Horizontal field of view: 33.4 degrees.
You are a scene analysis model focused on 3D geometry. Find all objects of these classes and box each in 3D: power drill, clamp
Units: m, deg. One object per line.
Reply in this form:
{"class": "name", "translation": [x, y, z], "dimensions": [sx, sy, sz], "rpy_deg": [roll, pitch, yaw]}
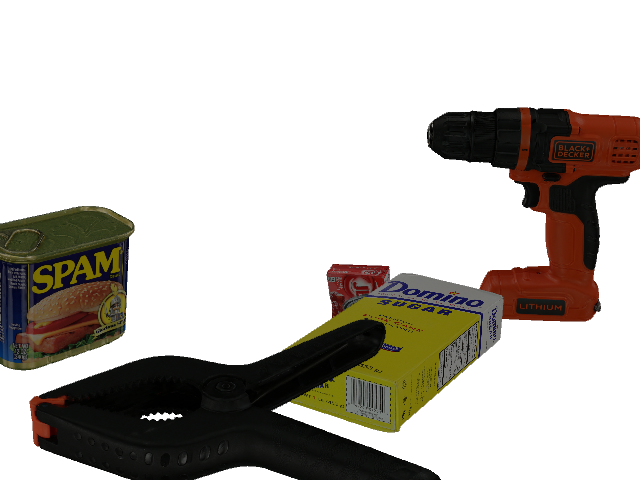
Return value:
{"class": "power drill", "translation": [0.179, -0.023, 0.916], "dimensions": [0.184, 0.188, 0.057], "rpy_deg": [3, 27, 4]}
{"class": "clamp", "translation": [-0.046, 0.088, 0.577], "dimensions": [0.210, 0.036, 0.164], "rpy_deg": [2, 24, -1]}

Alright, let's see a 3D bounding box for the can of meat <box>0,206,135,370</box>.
{"class": "can of meat", "translation": [-0.177, 0.031, 0.718], "dimensions": [0.058, 0.084, 0.101], "rpy_deg": [25, 29, 38]}

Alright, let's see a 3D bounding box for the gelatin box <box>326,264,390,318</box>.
{"class": "gelatin box", "translation": [0.050, 0.073, 1.313], "dimensions": [0.073, 0.089, 0.030], "rpy_deg": [3, 29, 18]}

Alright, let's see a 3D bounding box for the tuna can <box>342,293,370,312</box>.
{"class": "tuna can", "translation": [0.064, 0.077, 1.019], "dimensions": [0.086, 0.034, 0.086], "rpy_deg": [-2, 14, 0]}

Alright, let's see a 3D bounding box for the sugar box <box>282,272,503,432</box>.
{"class": "sugar box", "translation": [0.057, 0.076, 0.785], "dimensions": [0.093, 0.048, 0.175], "rpy_deg": [13, 26, 29]}
